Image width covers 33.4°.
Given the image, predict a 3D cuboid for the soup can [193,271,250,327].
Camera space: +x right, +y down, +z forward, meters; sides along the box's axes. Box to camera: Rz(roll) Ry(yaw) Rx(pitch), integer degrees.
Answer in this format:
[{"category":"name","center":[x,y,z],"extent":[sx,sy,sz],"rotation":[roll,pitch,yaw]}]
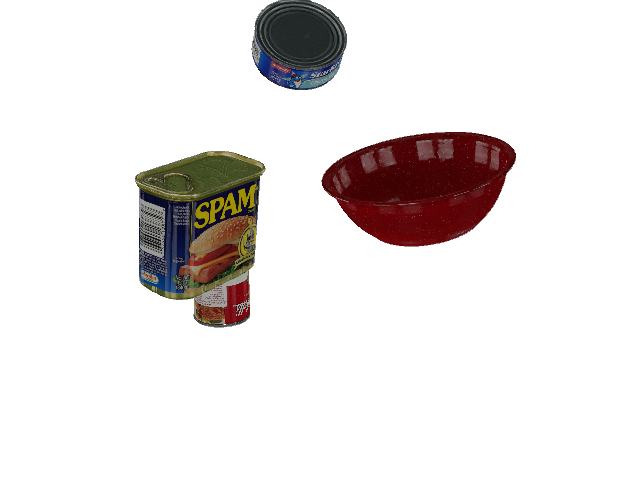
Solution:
[{"category":"soup can","center":[-0.118,0.043,1.265],"extent":[0.068,0.102,0.068],"rotation":[0,20,0]}]

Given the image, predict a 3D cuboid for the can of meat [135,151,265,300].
[{"category":"can of meat","center":[-0.090,-0.012,0.795],"extent":[0.058,0.084,0.101],"rotation":[20,27,31]}]

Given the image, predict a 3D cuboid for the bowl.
[{"category":"bowl","center":[0.085,-0.039,0.893],"extent":[0.162,0.055,0.162],"rotation":[-10,23,4]}]

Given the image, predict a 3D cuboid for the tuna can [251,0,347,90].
[{"category":"tuna can","center":[-0.020,-0.181,0.986],"extent":[0.086,0.086,0.034],"rotation":[0,-32,-12]}]
